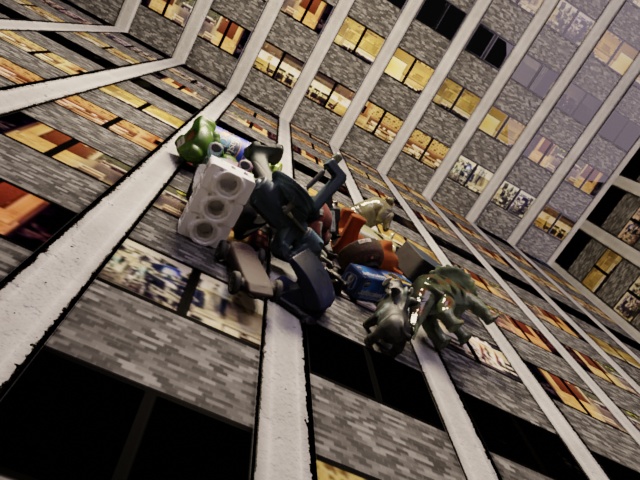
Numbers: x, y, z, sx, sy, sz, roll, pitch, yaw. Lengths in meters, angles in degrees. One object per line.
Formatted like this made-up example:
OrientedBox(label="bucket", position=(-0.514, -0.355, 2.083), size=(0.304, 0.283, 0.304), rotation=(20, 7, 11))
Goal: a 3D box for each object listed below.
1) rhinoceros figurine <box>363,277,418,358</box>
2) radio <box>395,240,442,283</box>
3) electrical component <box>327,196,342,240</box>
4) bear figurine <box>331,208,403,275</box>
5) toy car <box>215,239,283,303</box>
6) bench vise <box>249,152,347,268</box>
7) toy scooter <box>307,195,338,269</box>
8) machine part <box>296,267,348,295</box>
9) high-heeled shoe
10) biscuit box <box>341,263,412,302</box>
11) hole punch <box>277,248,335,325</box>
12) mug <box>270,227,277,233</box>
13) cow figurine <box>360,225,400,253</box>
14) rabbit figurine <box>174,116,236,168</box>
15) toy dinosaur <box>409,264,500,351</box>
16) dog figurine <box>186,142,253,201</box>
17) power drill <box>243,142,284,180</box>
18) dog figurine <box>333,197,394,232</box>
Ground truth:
OrientedBox(label="rhinoceros figurine", position=(0.139, 0.141, 1.045), size=(0.073, 0.112, 0.190), rotation=(27, 25, -4))
OrientedBox(label="radio", position=(0.306, 0.099, 1.466), size=(0.229, 0.073, 0.131), rotation=(34, 12, -32))
OrientedBox(label="electrical component", position=(0.010, -0.060, 1.328), size=(0.075, 0.119, 0.048), rotation=(-3, -9, -26))
OrientedBox(label="bear figurine", position=(0.132, 0.014, 1.381), size=(0.196, 0.131, 0.120), rotation=(19, 9, -15))
OrientedBox(label="toy car", position=(-0.127, 0.056, 0.935), size=(0.089, 0.053, 0.202), rotation=(17, 17, -26))
OrientedBox(label="bench vise", position=(-0.022, -0.073, 1.089), size=(0.223, 0.240, 0.129), rotation=(45, -15, -11))
OrientedBox(label="toy scooter", position=(-0.003, -0.004, 1.222), size=(0.135, 0.075, 0.184), rotation=(39, 48, -47))
OrientedBox(label="machine part", position=(0.003, 0.081, 1.116), size=(0.084, 0.039, 0.139), rotation=(44, 19, 26))
OrientedBox(label="high-heeled shoe", position=(-0.103, -0.070, 1.194), size=(0.086, 0.145, 0.248), rotation=(28, 13, 22))
OrientedBox(label="biscuit box", position=(0.135, 0.105, 1.231), size=(0.202, 0.059, 0.063), rotation=(14, 23, -44))
OrientedBox(label="hole punch", position=(-0.023, 0.082, 0.985), size=(0.116, 0.092, 0.142), rotation=(36, 13, 6))
OrientedBox(label="mug", position=(-0.065, -0.046, 1.303), size=(0.109, 0.080, 0.107), rotation=(35, 11, -2))
OrientedBox(label="cow figurine", position=(0.144, 0.006, 1.509), size=(0.195, 0.085, 0.127), rotation=(28, 23, -6))
OrientedBox(label="rabbit figurine", position=(-0.271, -0.217, 1.393), size=(0.170, 0.121, 0.159), rotation=(37, 13, -38))
OrientedBox(label="toy dinosaur", position=(0.265, 0.135, 1.198), size=(0.404, 0.131, 0.192), rotation=(14, 32, -53))
OrientedBox(label="dog figurine", position=(-0.226, -0.112, 1.197), size=(0.108, 0.191, 0.219), rotation=(25, -17, -9))
OrientedBox(label="power drill", position=(-0.120, -0.160, 1.414), size=(0.232, 0.086, 0.207), rotation=(4, 54, -19))
OrientedBox(label="dog figurine", position=(0.107, -0.085, 1.566), size=(0.190, 0.172, 0.121), rotation=(29, 4, -32))
